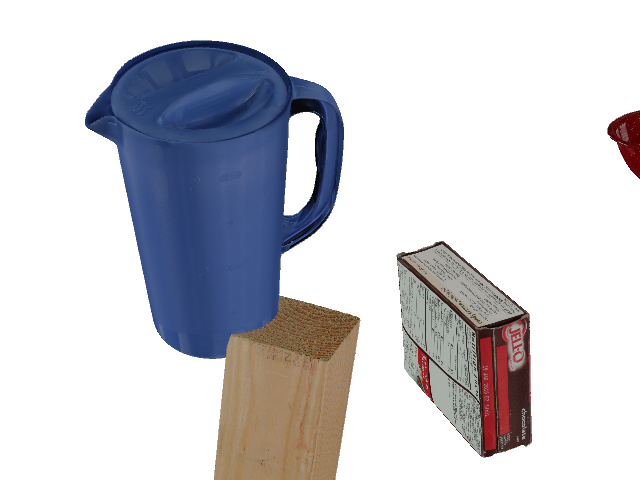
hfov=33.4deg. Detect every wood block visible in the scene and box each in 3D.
[{"bbox_3d":[-0.033,0.163,0.927,0.090,0.206,0.090,14,25,14],"label":"wood block"}]

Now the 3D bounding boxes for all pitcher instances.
[{"bbox_3d":[-0.077,-0.025,0.840,0.149,0.243,0.144,24,47,24],"label":"pitcher"}]

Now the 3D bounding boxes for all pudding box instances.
[{"bbox_3d":[0.087,0.063,0.651,0.039,0.090,0.114,-14,27,-18],"label":"pudding box"}]

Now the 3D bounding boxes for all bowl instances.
[{"bbox_3d":[0.344,-0.078,0.972,0.162,0.055,0.162,-5,22,2],"label":"bowl"}]
